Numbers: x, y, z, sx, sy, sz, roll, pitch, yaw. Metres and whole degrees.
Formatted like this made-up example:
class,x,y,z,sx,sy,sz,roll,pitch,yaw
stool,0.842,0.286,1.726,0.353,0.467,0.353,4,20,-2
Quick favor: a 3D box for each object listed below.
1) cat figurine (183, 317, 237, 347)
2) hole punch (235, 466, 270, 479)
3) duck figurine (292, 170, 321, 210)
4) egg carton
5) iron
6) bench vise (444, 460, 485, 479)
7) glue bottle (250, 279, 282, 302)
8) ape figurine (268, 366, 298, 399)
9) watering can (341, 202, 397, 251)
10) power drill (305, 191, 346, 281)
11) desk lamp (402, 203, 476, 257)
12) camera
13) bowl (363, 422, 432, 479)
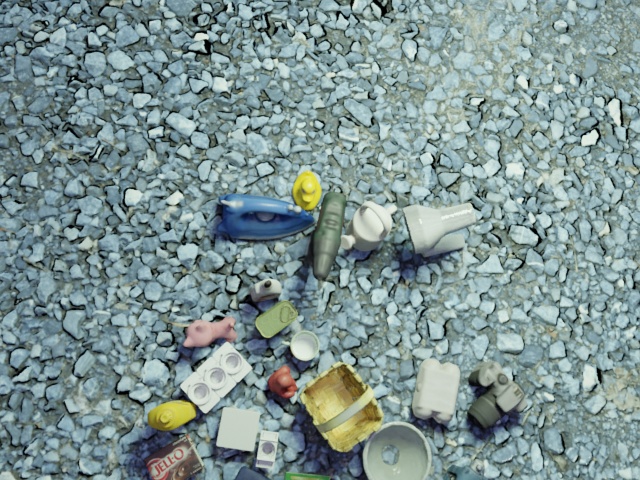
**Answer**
class,x,y,z,sx,sy,sz,roll,pitch,yaw
cat figurine,-0.264,0.219,1.371,0.128,0.117,0.067,-12,78,-10
hole punch,-0.164,0.587,1.309,0.101,0.091,0.109,27,75,0
duck figurine,-0.032,-0.138,1.503,0.077,0.086,0.104,3,76,-6
egg carton,0.289,0.376,1.427,0.107,0.069,0.150,14,75,-3
iron,-0.131,-0.071,1.446,0.258,0.141,0.118,1,76,-7
bench vise,0.315,0.601,1.299,0.121,0.219,0.207,14,75,-3
glue bottle,-0.129,0.117,1.384,0.078,0.173,0.037,-14,78,-10
ape figurine,-0.087,0.342,1.377,0.076,0.092,0.078,7,76,-5
watering can,0.125,-0.034,1.441,0.101,0.194,0.173,31,75,2
power drill,0.013,0.005,1.411,0.075,0.208,0.230,12,75,-4
desk lamp,0.294,-0.031,1.452,0.203,0.213,0.118,-13,78,-10
camera,0.426,0.395,1.424,0.137,0.100,0.143,-38,83,-14
bowl,0.178,0.521,1.376,0.167,0.074,0.167,2,76,-7
